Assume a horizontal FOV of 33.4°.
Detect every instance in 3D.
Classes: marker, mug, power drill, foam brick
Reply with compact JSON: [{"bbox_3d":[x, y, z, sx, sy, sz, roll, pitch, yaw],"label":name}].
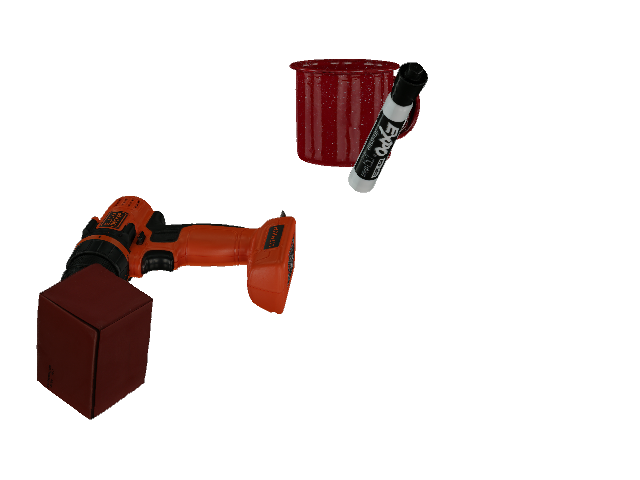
[{"bbox_3d":[0.043,-0.072,0.692,0.020,0.020,0.121,0,-32,-17],"label":"marker"},{"bbox_3d":[0.031,-0.111,0.913,0.117,0.081,0.093,-7,17,-24],"label":"mug"},{"bbox_3d":[-0.119,0.019,0.921,0.187,0.057,0.184,6,28,4],"label":"power drill"},{"bbox_3d":[-0.147,0.064,0.691,0.053,0.078,0.051,30,39,23],"label":"foam brick"}]
